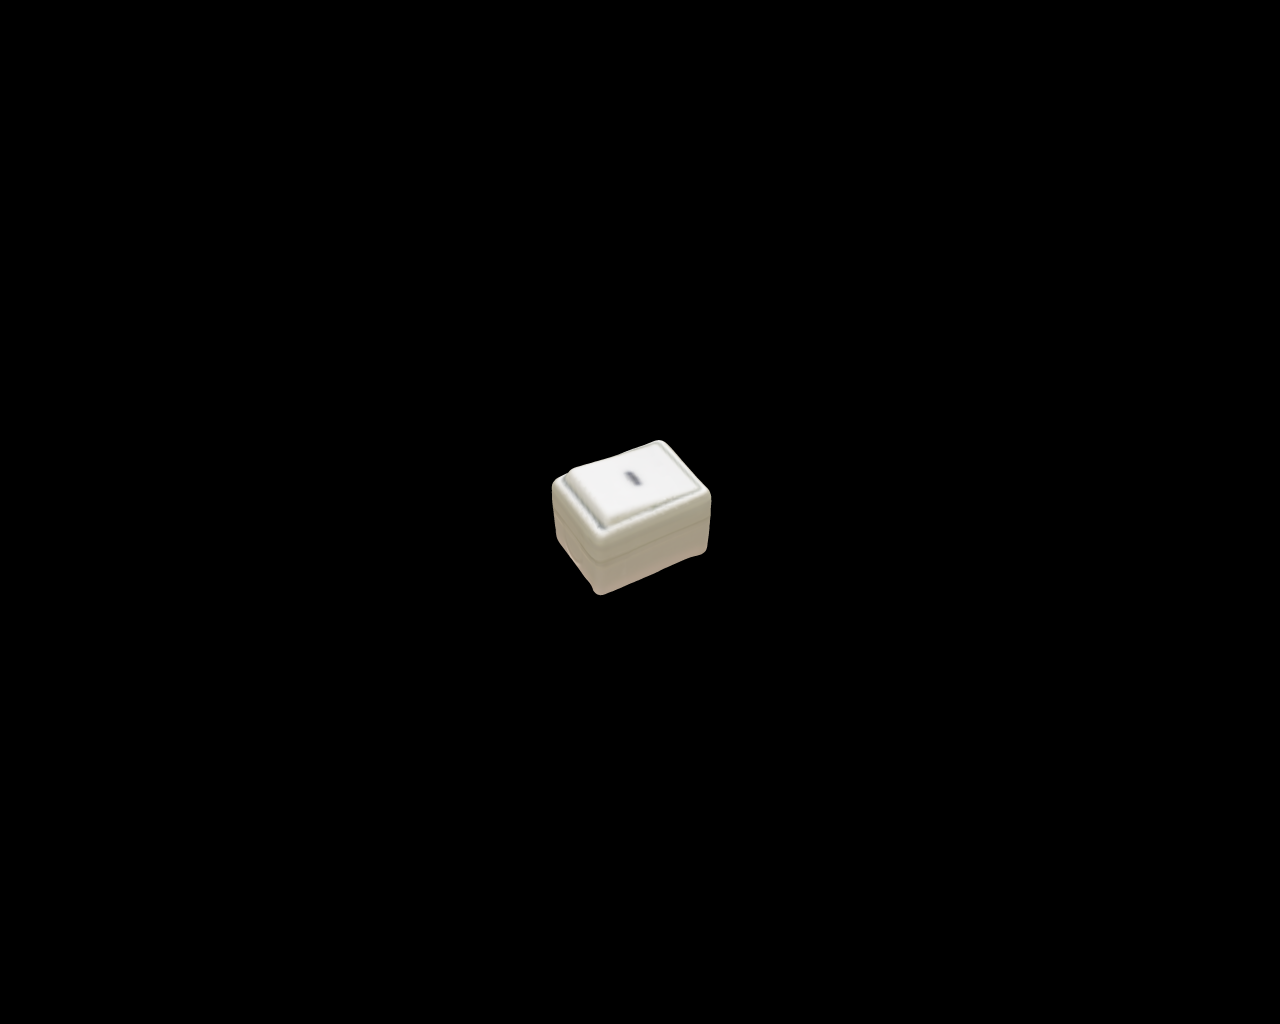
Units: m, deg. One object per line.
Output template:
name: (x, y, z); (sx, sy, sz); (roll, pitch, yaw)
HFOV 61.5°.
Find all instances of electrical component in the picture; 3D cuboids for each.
electrical component: (0.001, -0.003, 0.650); (0.096, 0.061, 0.062); (-22, 49, -21)
